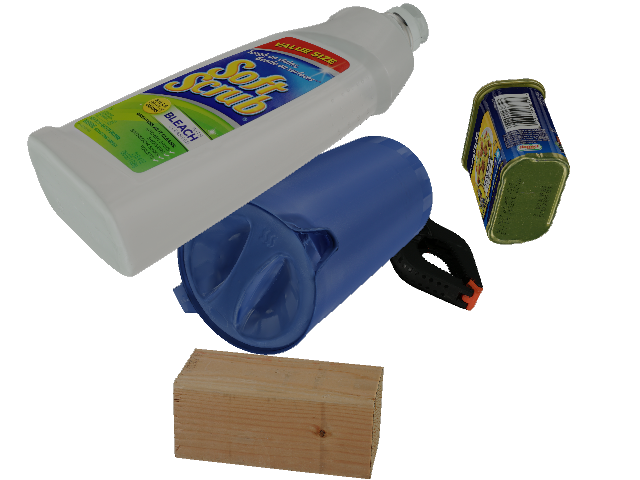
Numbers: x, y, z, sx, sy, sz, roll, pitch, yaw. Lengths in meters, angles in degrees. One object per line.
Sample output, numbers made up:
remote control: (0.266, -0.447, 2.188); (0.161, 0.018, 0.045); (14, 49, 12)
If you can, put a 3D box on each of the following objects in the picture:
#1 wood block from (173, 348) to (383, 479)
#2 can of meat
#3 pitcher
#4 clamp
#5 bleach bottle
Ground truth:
wood block: (-0.043, 0.180, 1.120); (0.206, 0.091, 0.090); (5, 20, 8)
can of meat: (0.150, -0.059, 0.826); (0.057, 0.084, 0.102); (-4, -40, -6)
pitcher: (-0.009, -0.006, 0.928); (0.149, 0.145, 0.242); (25, 32, 23)
clamp: (0.090, -0.002, 1.158); (0.164, 0.036, 0.210); (-16, 52, -31)
bleach bottle: (-0.041, -0.080, 0.641); (0.250, 0.068, 0.103); (-34, 51, -24)
